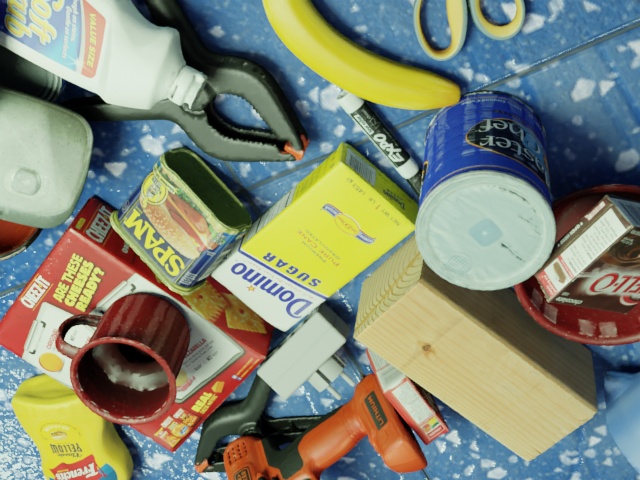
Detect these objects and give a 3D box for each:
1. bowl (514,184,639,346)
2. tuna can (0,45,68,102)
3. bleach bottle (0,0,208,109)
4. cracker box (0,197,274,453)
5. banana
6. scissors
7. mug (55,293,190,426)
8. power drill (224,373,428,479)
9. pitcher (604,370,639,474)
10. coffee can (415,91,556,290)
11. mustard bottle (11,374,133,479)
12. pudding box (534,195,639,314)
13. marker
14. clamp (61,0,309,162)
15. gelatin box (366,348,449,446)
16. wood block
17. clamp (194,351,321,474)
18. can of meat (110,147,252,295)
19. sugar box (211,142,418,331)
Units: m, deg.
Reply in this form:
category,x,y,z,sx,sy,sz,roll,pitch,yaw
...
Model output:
category,x,y,z,sx,sy,sz,roll,pitch,yaw
bowl,0.244,0.011,0.907,0.162,0.055,0.162,4,123,6
tuna can,-0.253,-0.149,0.897,0.086,0.033,0.086,4,123,6
bleach bottle,-0.199,-0.183,0.824,0.251,0.068,0.103,29,108,-3
cracker box,-0.175,0.083,1.015,0.213,0.072,0.164,35,120,-12
banana,0.021,-0.155,0.846,0.197,0.037,0.070,39,121,-16
scissors,0.113,-0.228,0.797,0.096,0.016,0.202,5,123,4
mug,-0.172,0.096,0.930,0.117,0.081,0.093,17,122,-2
power drill,0.002,0.221,0.987,0.188,0.184,0.057,-32,129,6
pitcher,0.380,0.121,0.912,0.149,0.145,0.243,24,122,-27
coffee can,0.130,-0.042,0.840,0.103,0.140,0.103,4,123,6
mustard bottle,-0.250,0.228,1.128,0.096,0.058,0.191,-5,122,12
pudding box,0.230,0.013,0.823,0.113,0.039,0.090,11,131,-40
marker,0.058,-0.080,0.900,0.020,0.020,0.121,-32,112,26
clamp,-0.109,-0.119,0.892,0.210,0.036,0.165,35,122,-9
gelatin box,0.081,0.138,0.996,0.030,0.089,0.073,-35,112,6
wood block,0.141,0.095,0.958,0.206,0.090,0.091,37,122,-15
clamp,-0.067,0.180,1.080,0.172,0.039,0.120,-27,109,16
can of meat,-0.120,-0.018,0.934,0.102,0.057,0.084,47,118,8
sugar box,-0.006,0.001,0.948,0.093,0.048,0.176,40,119,-16
